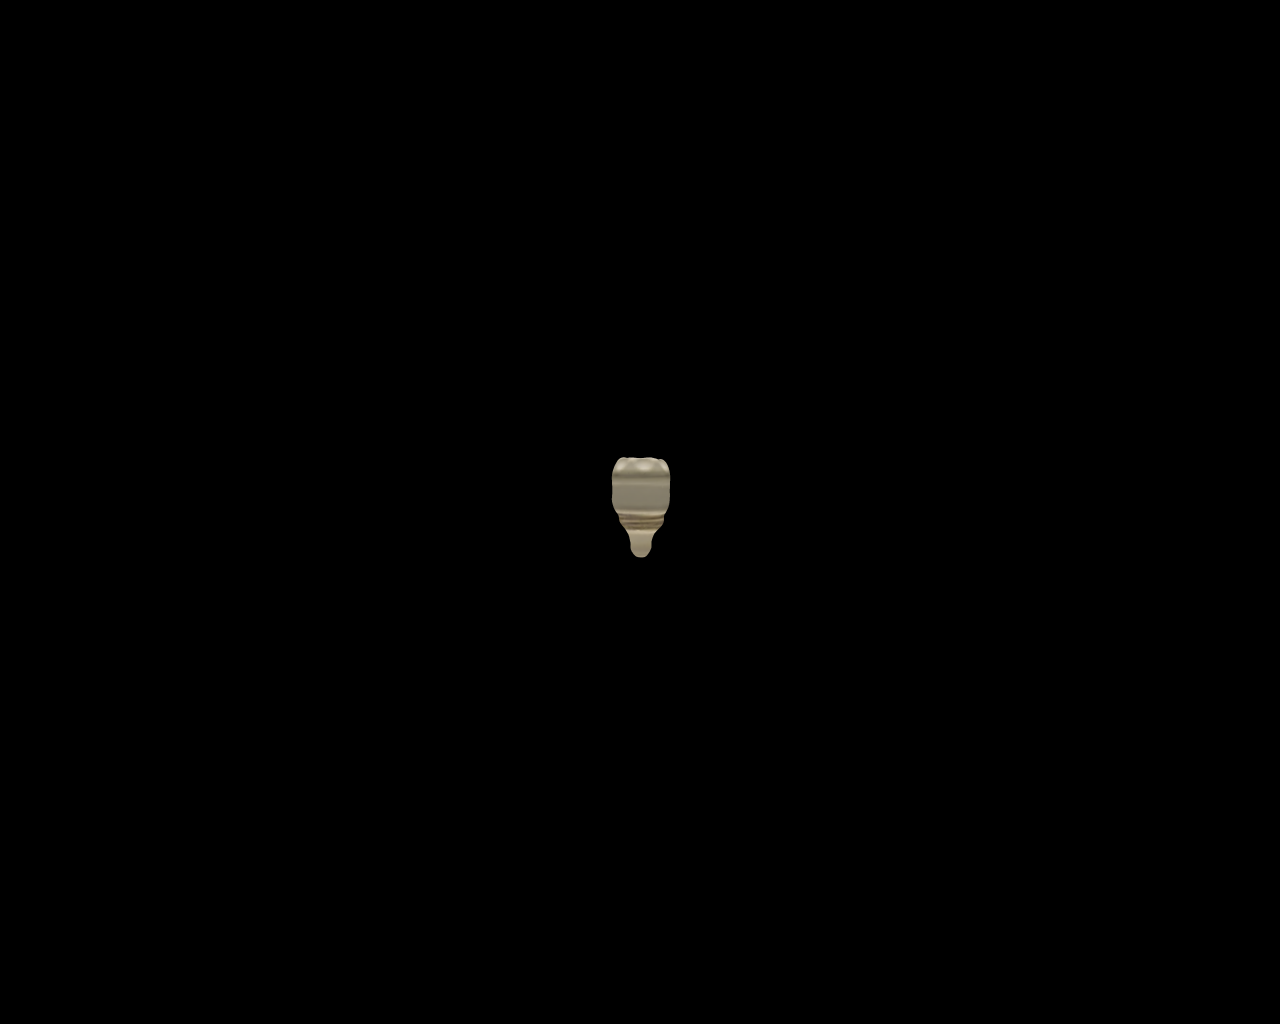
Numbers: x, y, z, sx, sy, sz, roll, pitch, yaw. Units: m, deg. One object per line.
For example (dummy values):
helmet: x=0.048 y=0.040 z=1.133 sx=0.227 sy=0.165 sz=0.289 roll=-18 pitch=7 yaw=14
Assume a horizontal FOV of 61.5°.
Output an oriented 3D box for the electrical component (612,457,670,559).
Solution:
electrical component: x=0.001 y=-0.003 z=0.650 sx=0.035 sy=0.061 sz=0.035 roll=0 pitch=2 yaw=0
